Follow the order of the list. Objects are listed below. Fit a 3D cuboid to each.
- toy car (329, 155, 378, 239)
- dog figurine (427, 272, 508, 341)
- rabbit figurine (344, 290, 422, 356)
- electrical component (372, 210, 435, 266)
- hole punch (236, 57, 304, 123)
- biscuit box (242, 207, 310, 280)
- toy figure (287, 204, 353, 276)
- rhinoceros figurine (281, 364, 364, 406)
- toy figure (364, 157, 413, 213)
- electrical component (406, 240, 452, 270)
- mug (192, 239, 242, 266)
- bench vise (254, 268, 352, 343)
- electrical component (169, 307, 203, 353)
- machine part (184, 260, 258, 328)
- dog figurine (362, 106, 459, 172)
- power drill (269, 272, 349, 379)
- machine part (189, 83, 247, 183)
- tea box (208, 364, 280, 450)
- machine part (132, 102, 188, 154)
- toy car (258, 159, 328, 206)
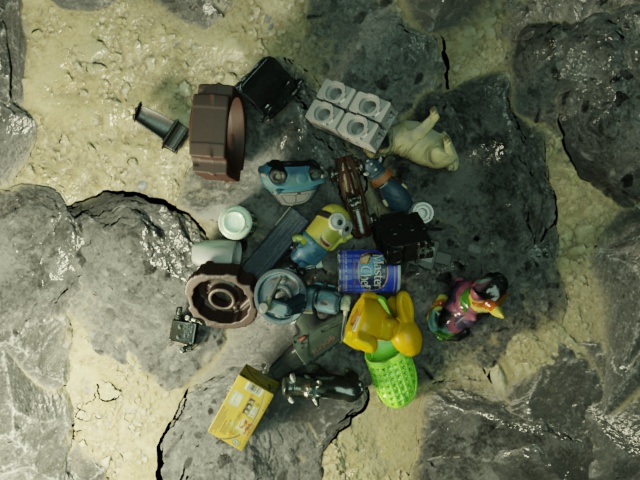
[{"bbox_3d":[0.080,-0.102,1.283,0.089,0.053,0.202,-13,91,4],"label":"toy car"},{"bbox_3d":[0.333,0.152,1.196,0.108,0.219,0.191,42,89,4],"label":"dog figurine"},{"bbox_3d":[0.155,0.196,1.218,0.173,0.122,0.162,25,67,-5],"label":"rabbit figurine"},{"bbox_3d":[0.183,-0.010,1.220,0.115,0.134,0.058,-12,134,-10],"label":"electrical component"},{"bbox_3d":[-0.127,-0.363,1.278,0.142,0.092,0.115,-48,119,-3],"label":"hole punch"},{"bbox_3d":[-0.109,0.016,1.278,0.063,0.059,0.202,40,89,-1],"label":"biscuit box"},{"bbox_3d":[-0.005,-0.006,1.233,0.180,0.082,0.089,-46,58,6],"label":"toy figure"},{"bbox_3d":[0.004,0.343,1.245,0.190,0.112,0.073,7,102,-8],"label":"rhinoceros figurine"},{"bbox_3d":[0.156,-0.128,1.269,0.154,0.058,0.064,49,60,-10],"label":"toy figure"},{"bbox_3d":[0.258,0.035,1.282,0.119,0.048,0.074,19,90,2],"label":"electrical component"},{"bbox_3d":[-0.248,0.046,1.276,0.107,0.081,0.109,10,111,8],"label":"mug"},{"bbox_3d":[-0.051,0.129,1.124,0.224,0.240,0.128,21,97,15],"label":"bench vise"},{"bbox_3d":[-0.321,0.217,1.285,0.078,0.045,0.102,16,90,-1],"label":"electrical component"},{"bbox_3d":[-0.222,0.128,1.242,0.179,0.056,0.179,4,123,6],"label":"machine part"},{"bbox_3d":[0.213,-0.208,1.270,0.191,0.121,0.172,-27,86,14],"label":"dog figurine"},{"bbox_3d":[-0.055,0.193,1.267,0.232,0.086,0.207,-26,85,1],"label":"power drill"},{"bbox_3d":[-0.227,-0.236,1.210,0.087,0.201,0.201,4,90,2],"label":"machine part"},{"bbox_3d":[-0.178,0.390,1.255,0.098,0.068,0.169,31,103,1],"label":"tea box"},{"bbox_3d":[-0.386,-0.272,1.290,0.139,0.039,0.084,35,95,-10],"label":"machine part"},{"bbox_3d":[-0.066,-0.133,1.267,0.162,0.109,0.102,-2,112,-11],"label":"toy car"}]
